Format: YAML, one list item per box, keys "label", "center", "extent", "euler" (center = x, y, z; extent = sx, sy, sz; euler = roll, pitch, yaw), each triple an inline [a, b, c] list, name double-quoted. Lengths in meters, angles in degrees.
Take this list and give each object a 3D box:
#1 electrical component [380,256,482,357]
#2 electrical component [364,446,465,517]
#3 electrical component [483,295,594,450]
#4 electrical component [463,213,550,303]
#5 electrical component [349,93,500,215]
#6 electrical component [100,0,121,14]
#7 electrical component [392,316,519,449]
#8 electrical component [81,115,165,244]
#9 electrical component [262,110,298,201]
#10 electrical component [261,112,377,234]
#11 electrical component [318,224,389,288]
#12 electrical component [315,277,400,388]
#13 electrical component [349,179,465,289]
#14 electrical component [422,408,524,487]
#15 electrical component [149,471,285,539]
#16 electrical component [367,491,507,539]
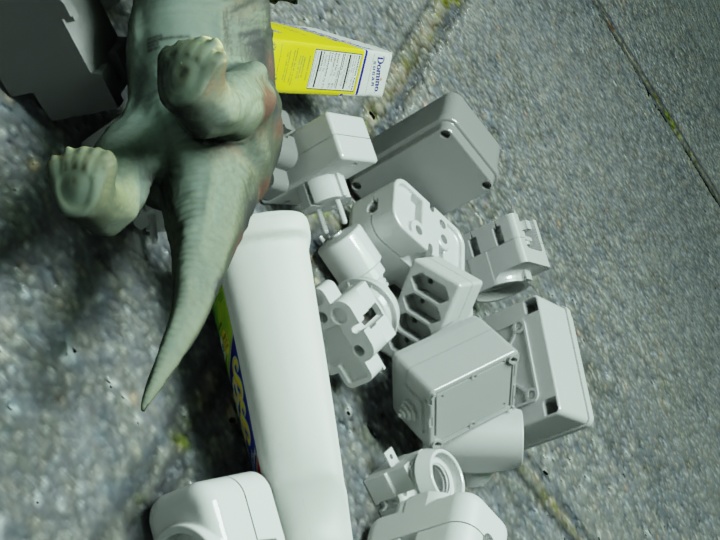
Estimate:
- label: "electrical component"
  center: [0.066, 0.035, 0.870]
  extent: [0.047, 0.083, 0.076]
  euler: [31, 20, 29]
- label: "electrical component"
  center: [0.042, 0.158, 0.783]
  extent: [0.048, 0.055, 0.066]
  euler: [-29, 92, -58]
- label: "electrical component"
  center: [0.130, 0.092, 0.907]
  extent: [0.056, 0.109, 0.108]
  euler: [23, 50, -43]
- label: "electrical component"
  center: [0.120, -0.006, 0.978]
  extent: [0.050, 0.089, 0.055]
  euler: [12, 59, -52]
- label: "electrical component"
  center: [0.056, -0.088, 0.922]
  extent: [0.078, 0.113, 0.057]
  euler: [48, 33, -24]
- label: "electrical component"
  center: [-0.169, -0.204, 0.716]
  extent: [0.047, 0.077, 0.065]
  euler: [50, 35, -21]
- label: "electrical component"
  center: [0.064, 0.084, 0.809]
  extent: [0.096, 0.061, 0.061]
  euler: [-23, 42, -24]
- label: "electrical component"
  center: [-0.129, -0.049, 0.692]
  extent: [0.083, 0.047, 0.075]
  euler: [17, 55, -49]
- label: "electrical component"
  center: [-0.086, -0.094, 0.777]
  extent: [0.057, 0.058, 0.078]
  euler: [13, 57, -54]
- label: "electrical component"
  center: [-0.030, -0.065, 0.811]
  extent: [0.047, 0.083, 0.075]
  euler: [-2, 70, -55]
- label: "electrical component"
  center: [0.000, 0.000, 0.848]
  extent: [0.078, 0.040, 0.040]
  euler: [56, 33, -12]
- label: "electrical component"
  center: [-0.005, 0.039, 0.798]
  extent: [0.078, 0.058, 0.057]
  euler: [60, 35, -6]
- label: "electrical component"
  center: [0.036, -0.024, 0.899]
  extent: [0.095, 0.059, 0.053]
  euler: [39, 39, -33]
- label: "electrical component"
  center: [0.088, 0.144, 0.849]
  extent: [0.043, 0.077, 0.079]
  euler: [-85, 174, -52]
- label: "electrical component"
  center: [-0.079, 0.167, 0.606]
  extent: [0.059, 0.054, 0.095]
  euler: [2, 66, -55]
- label: "electrical component"
  center: [0.050, 0.192, 0.733]
  extent: [0.053, 0.095, 0.059]
  euler: [49, 35, -22]
